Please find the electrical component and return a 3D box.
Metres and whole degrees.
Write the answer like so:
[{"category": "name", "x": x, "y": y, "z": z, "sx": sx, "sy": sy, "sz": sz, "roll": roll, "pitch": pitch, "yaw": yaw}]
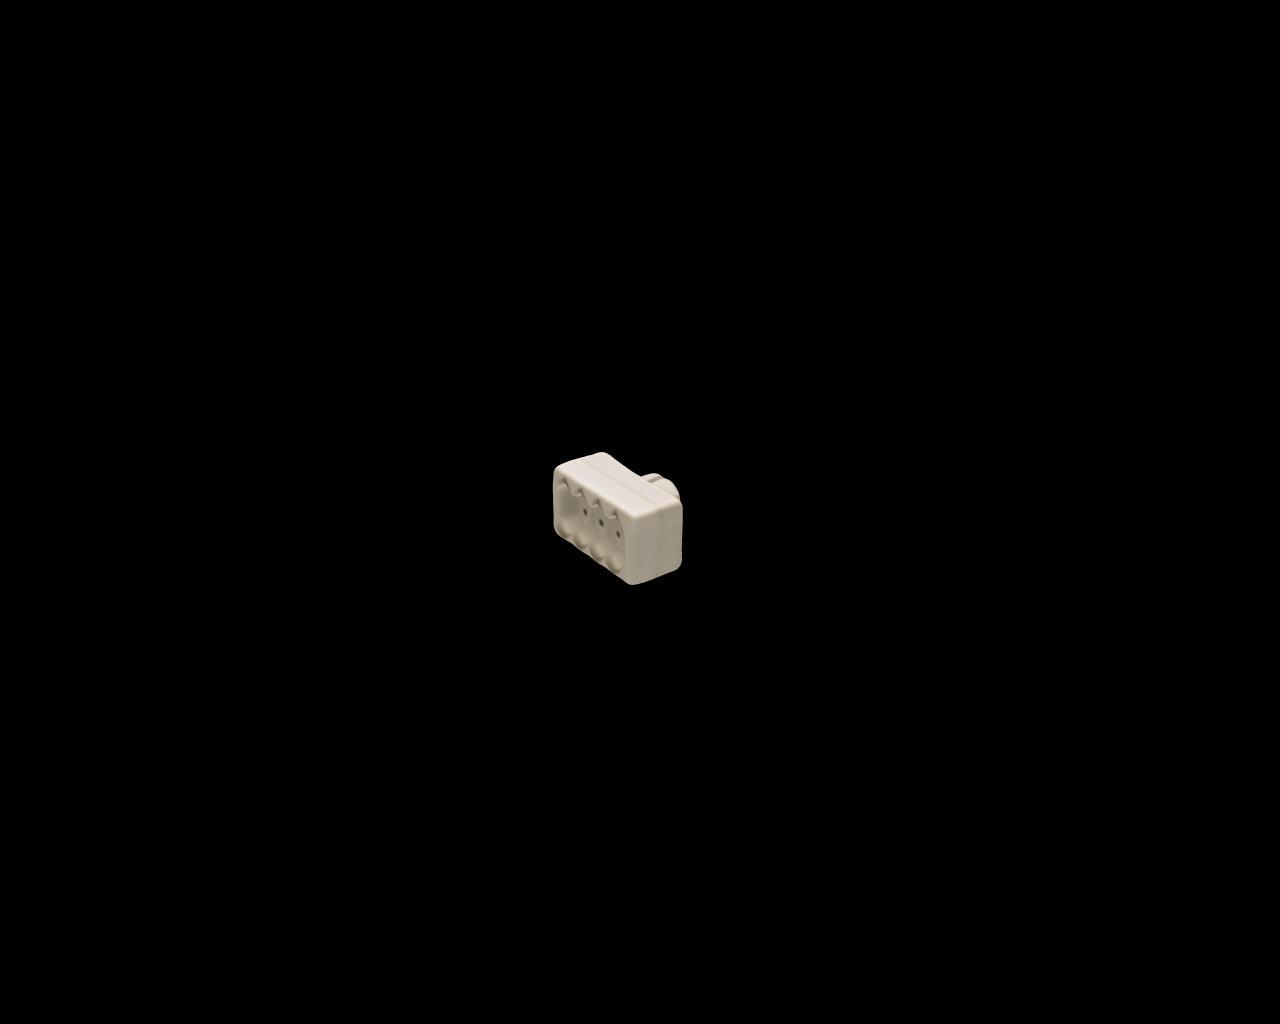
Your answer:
[{"category": "electrical component", "x": 0.001, "y": -0.003, "z": 0.650, "sx": 0.076, "sy": 0.047, "sz": 0.083, "roll": -20, "pitch": 35, "yaw": -31}]
